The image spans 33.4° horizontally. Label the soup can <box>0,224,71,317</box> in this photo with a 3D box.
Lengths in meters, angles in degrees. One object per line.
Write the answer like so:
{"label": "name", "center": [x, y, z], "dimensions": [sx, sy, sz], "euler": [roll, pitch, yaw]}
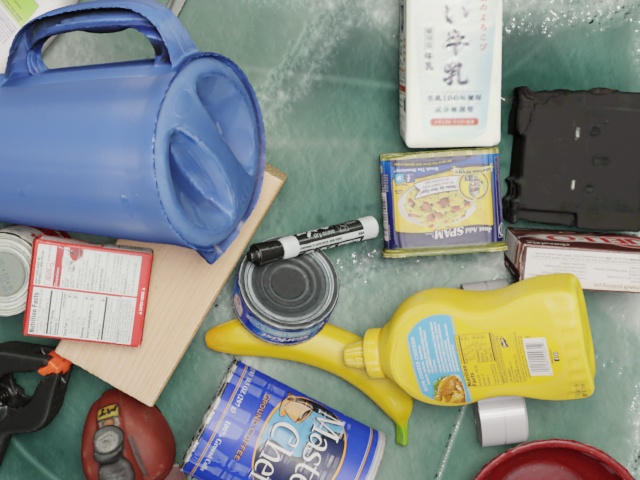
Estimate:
{"label": "soup can", "center": [-0.241, 0.021, 0.859], "dimensions": [0.068, 0.102, 0.068], "euler": [0, 97, 1]}

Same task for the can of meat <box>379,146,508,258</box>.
{"label": "can of meat", "center": [0.098, -0.031, 0.869], "dimensions": [0.102, 0.057, 0.084], "euler": [-4, 95, 1]}

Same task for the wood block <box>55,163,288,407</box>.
{"label": "wood block", "center": [-0.117, 0.016, 0.862], "dimensions": [0.091, 0.090, 0.206], "euler": [30, 96, -3]}

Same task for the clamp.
{"label": "clamp", "center": [-0.276, 0.127, 0.886], "dimensions": [0.172, 0.039, 0.120], "euler": [-40, 98, 25]}

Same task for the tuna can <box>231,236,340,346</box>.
{"label": "tuna can", "center": [-0.028, 0.040, 0.870], "dimensions": [0.086, 0.034, 0.086], "euler": [5, 63, -11]}

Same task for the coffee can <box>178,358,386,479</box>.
{"label": "coffee can", "center": [-0.031, 0.173, 0.873], "dimensions": [0.140, 0.103, 0.103], "euler": [27, 97, -2]}

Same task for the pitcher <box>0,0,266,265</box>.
{"label": "pitcher", "center": [-0.172, -0.075, 0.761], "dimensions": [0.243, 0.144, 0.149], "euler": [4, 75, 28]}

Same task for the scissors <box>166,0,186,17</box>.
{"label": "scissors", "center": [-0.067, -0.253, 0.864], "dimensions": [0.096, 0.016, 0.202], "euler": [12, 97, -1]}

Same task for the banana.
{"label": "banana", "center": [0.003, 0.104, 0.897], "dimensions": [0.198, 0.037, 0.069], "euler": [28, 95, -2]}

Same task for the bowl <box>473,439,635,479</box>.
{"label": "bowl", "center": [0.192, 0.238, 0.901], "dimensions": [0.162, 0.055, 0.162], "euler": [0, 97, 1]}

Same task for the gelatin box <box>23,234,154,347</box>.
{"label": "gelatin box", "center": [-0.173, 0.038, 0.800], "dimensions": [0.089, 0.030, 0.073], "euler": [7, 97, -10]}

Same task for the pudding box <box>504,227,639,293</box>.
{"label": "pudding box", "center": [0.210, 0.015, 0.855], "dimensions": [0.113, 0.090, 0.039], "euler": [1, 98, 2]}

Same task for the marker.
{"label": "marker", "center": [-0.006, 0.001, 0.862], "dimensions": [0.120, 0.020, 0.020], "euler": [-14, 98, -32]}

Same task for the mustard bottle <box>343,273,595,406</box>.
{"label": "mustard bottle", "center": [0.110, 0.082, 0.828], "dimensions": [0.192, 0.058, 0.096], "euler": [-8, 115, 20]}

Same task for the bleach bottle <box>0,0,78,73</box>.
{"label": "bleach bottle", "center": [-0.250, -0.179, 0.855], "dimensions": [0.251, 0.068, 0.102], "euler": [-39, 95, 3]}
